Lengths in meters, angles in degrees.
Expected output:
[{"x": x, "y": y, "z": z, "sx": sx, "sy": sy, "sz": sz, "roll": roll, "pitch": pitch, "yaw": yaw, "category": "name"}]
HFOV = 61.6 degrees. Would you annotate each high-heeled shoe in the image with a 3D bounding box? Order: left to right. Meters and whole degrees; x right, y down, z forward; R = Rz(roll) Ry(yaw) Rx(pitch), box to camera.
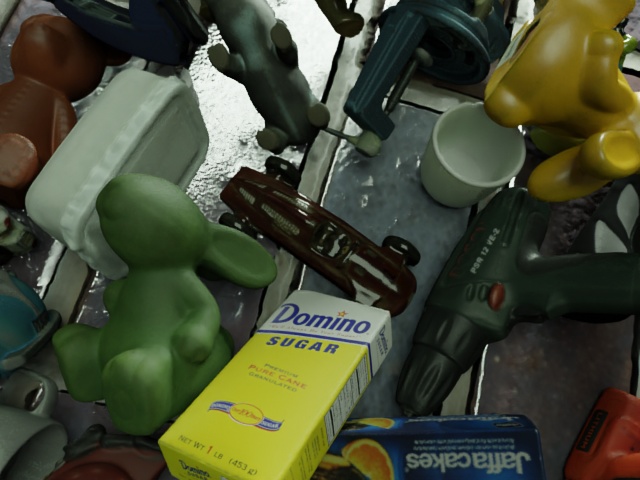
[{"x": 0.278, "y": -0.036, "z": 0.539, "sx": 0.145, "sy": 0.086, "sz": 0.249, "roll": -15, "pitch": 52, "yaw": 20, "category": "high-heeled shoe"}]

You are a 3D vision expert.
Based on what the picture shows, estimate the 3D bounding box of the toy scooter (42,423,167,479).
[{"x": -0.122, "y": 0.183, "z": 0.404, "sx": 0.184, "sy": 0.075, "sz": 0.135, "roll": 11, "pitch": 71, "yaw": -6, "category": "toy scooter"}]

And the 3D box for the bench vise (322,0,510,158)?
[{"x": 0.085, "y": -0.196, "z": 0.503, "sx": 0.129, "sy": 0.223, "sz": 0.240, "roll": 28, "pitch": 88, "yaw": 40, "category": "bench vise"}]

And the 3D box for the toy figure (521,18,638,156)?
[{"x": 0.273, "y": -0.169, "z": 0.561, "sx": 0.089, "sy": 0.082, "sz": 0.180, "roll": 28, "pitch": 69, "yaw": 5, "category": "toy figure"}]

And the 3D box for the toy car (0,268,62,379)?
[{"x": -0.289, "y": 0.057, "z": 0.398, "sx": 0.162, "sy": 0.109, "sz": 0.102, "roll": -10, "pitch": 104, "yaw": -2, "category": "toy car"}]

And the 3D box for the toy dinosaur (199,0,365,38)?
[{"x": -0.088, "y": -0.331, "z": 0.567, "sx": 0.471, "sy": 0.105, "sz": 0.198, "roll": 8, "pitch": 65, "yaw": -12, "category": "toy dinosaur"}]

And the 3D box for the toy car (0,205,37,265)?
[{"x": -0.343, "y": -0.020, "z": 0.446, "sx": 0.202, "sy": 0.073, "sz": 0.056, "roll": 8, "pitch": 72, "yaw": -3, "category": "toy car"}]

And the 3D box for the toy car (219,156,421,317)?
[{"x": -0.001, "y": -0.001, "z": 0.491, "sx": 0.202, "sy": 0.053, "sz": 0.089, "roll": 36, "pitch": 75, "yaw": 5, "category": "toy car"}]

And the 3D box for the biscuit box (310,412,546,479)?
[{"x": 0.058, "y": 0.166, "z": 0.399, "sx": 0.203, "sy": 0.059, "sz": 0.062, "roll": -6, "pitch": 82, "yaw": 13, "category": "biscuit box"}]

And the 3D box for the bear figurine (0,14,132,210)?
[{"x": -0.252, "y": -0.129, "z": 0.467, "sx": 0.120, "sy": 0.132, "sz": 0.196, "roll": 21, "pitch": 77, "yaw": -4, "category": "bear figurine"}]

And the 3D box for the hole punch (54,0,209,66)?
[{"x": -0.165, "y": -0.207, "z": 0.491, "sx": 0.092, "sy": 0.142, "sz": 0.115, "roll": -38, "pitch": 117, "yaw": 5, "category": "hole punch"}]

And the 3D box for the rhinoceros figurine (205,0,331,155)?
[{"x": -0.051, "y": -0.172, "z": 0.490, "sx": 0.073, "sy": 0.112, "sz": 0.190, "roll": -23, "pitch": 110, "yaw": 15, "category": "rhinoceros figurine"}]

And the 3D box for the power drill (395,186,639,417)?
[{"x": 0.187, "y": 0.061, "z": 0.437, "sx": 0.085, "sy": 0.207, "sz": 0.232, "roll": 47, "pitch": 59, "yaw": -36, "category": "power drill"}]

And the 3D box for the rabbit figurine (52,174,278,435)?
[{"x": -0.111, "y": 0.034, "z": 0.408, "sx": 0.159, "sy": 0.121, "sz": 0.170, "roll": -11, "pitch": 105, "yaw": -40, "category": "rabbit figurine"}]

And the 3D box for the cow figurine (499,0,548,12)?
[{"x": 0.205, "y": -0.311, "z": 0.575, "sx": 0.195, "sy": 0.127, "sz": 0.085, "roll": 36, "pitch": 75, "yaw": 8, "category": "cow figurine"}]

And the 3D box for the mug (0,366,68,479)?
[{"x": -0.255, "y": 0.145, "z": 0.400, "sx": 0.107, "sy": 0.080, "sz": 0.109, "roll": 17, "pitch": 75, "yaw": 9, "category": "mug"}]

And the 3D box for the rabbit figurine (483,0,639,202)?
[{"x": 0.231, "y": -0.110, "z": 0.440, "sx": 0.173, "sy": 0.122, "sz": 0.162, "roll": 30, "pitch": 67, "yaw": -7, "category": "rabbit figurine"}]
